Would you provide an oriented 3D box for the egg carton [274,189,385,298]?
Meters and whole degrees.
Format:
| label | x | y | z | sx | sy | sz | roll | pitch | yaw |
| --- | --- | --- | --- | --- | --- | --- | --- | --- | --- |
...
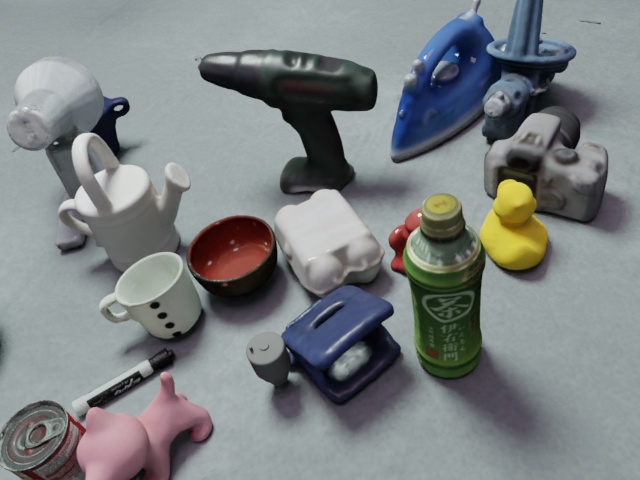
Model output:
| label | x | y | z | sx | sy | sz | roll | pitch | yaw |
| --- | --- | --- | --- | --- | --- | --- | --- | --- | --- |
| egg carton | 0.007 | 0.003 | 0.712 | 0.107 | 0.069 | 0.150 | -26 | 47 | -11 |

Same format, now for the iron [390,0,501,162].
| label | x | y | z | sx | sy | sz | roll | pitch | yaw |
| --- | --- | --- | --- | --- | --- | --- | --- | --- | --- |
| iron | 0.178 | -0.243 | 0.849 | 0.118 | 0.142 | 0.259 | 25 | 58 | 32 |

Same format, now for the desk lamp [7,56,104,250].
| label | x | y | z | sx | sy | sz | roll | pitch | yaw |
| --- | --- | --- | --- | --- | --- | --- | --- | --- | --- |
| desk lamp | -0.365 | -0.133 | 0.831 | 0.118 | 0.214 | 0.203 | -15 | 46 | 0 |

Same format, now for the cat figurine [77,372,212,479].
| label | x | y | z | sx | sy | sz | roll | pitch | yaw |
| --- | --- | --- | --- | --- | --- | --- | --- | --- | --- |
| cat figurine | -0.177 | 0.186 | 0.551 | 0.067 | 0.118 | 0.128 | 19 | 55 | 29 |

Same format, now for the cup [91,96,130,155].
| label | x | y | z | sx | sy | sz | roll | pitch | yaw |
| --- | --- | --- | --- | --- | --- | --- | --- | --- | --- |
| cup | -0.366 | -0.187 | 0.965 | 0.118 | 0.095 | 0.091 | -23 | 46 | -7 |

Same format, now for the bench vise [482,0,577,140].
| label | x | y | z | sx | sy | sz | roll | pitch | yaw |
| --- | --- | --- | --- | --- | --- | --- | --- | --- | --- |
| bench vise | 0.287 | -0.254 | 0.777 | 0.121 | 0.220 | 0.207 | 3 | 49 | 17 |

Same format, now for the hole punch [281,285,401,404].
| label | x | y | z | sx | sy | sz | roll | pitch | yaw |
| --- | --- | --- | --- | --- | --- | --- | --- | --- | --- |
| hole punch | 0.016 | 0.098 | 0.604 | 0.109 | 0.091 | 0.100 | -36 | 49 | -19 |

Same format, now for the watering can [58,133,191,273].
| label | x | y | z | sx | sy | sz | roll | pitch | yaw |
| --- | --- | --- | --- | --- | --- | --- | --- | --- | --- |
| watering can | -0.256 | -0.056 | 0.745 | 0.173 | 0.194 | 0.100 | -27 | 47 | -11 |

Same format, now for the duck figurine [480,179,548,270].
| label | x | y | z | sx | sy | sz | roll | pitch | yaw |
| --- | --- | --- | --- | --- | --- | --- | --- | --- | --- |
| duck figurine | 0.228 | -0.024 | 0.670 | 0.077 | 0.086 | 0.104 | -6 | 47 | 9 |

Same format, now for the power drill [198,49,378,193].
| label | x | y | z | sx | sy | sz | roll | pitch | yaw |
| --- | --- | --- | --- | --- | --- | --- | --- | --- | --- |
| power drill | -0.031 | -0.163 | 0.780 | 0.229 | 0.209 | 0.075 | -1 | 48 | 14 |

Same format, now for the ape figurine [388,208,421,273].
| label | x | y | z | sx | sy | sz | roll | pitch | yaw |
| --- | --- | --- | --- | --- | --- | --- | --- | --- | --- |
| ape figurine | 0.119 | -0.001 | 0.671 | 0.076 | 0.092 | 0.077 | -22 | 46 | -7 |

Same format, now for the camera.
| label | x | y | z | sx | sy | sz | roll | pitch | yaw |
| --- | --- | --- | --- | --- | --- | --- | --- | --- | --- |
| camera | 0.297 | -0.114 | 0.726 | 0.142 | 0.101 | 0.137 | 20 | 55 | 29 |
